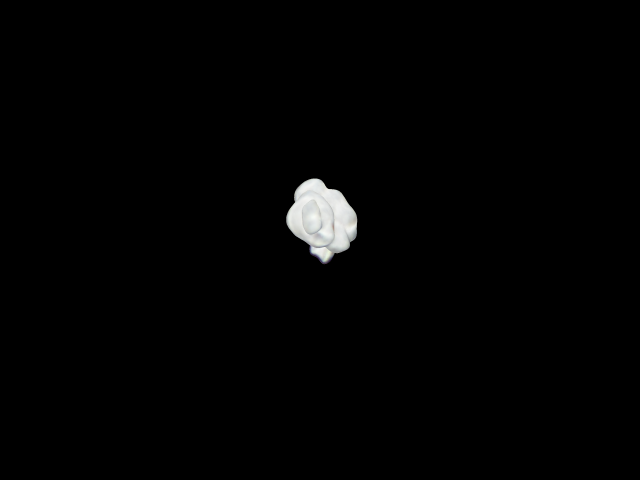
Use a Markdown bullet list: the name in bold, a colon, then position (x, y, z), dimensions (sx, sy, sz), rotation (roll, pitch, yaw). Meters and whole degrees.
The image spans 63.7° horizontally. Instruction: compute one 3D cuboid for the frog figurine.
- **frog figurine**: position (0.003, -0.043, 0.850), dimensions (0.123, 0.139, 0.157), rotation (-17, -21, -6)
